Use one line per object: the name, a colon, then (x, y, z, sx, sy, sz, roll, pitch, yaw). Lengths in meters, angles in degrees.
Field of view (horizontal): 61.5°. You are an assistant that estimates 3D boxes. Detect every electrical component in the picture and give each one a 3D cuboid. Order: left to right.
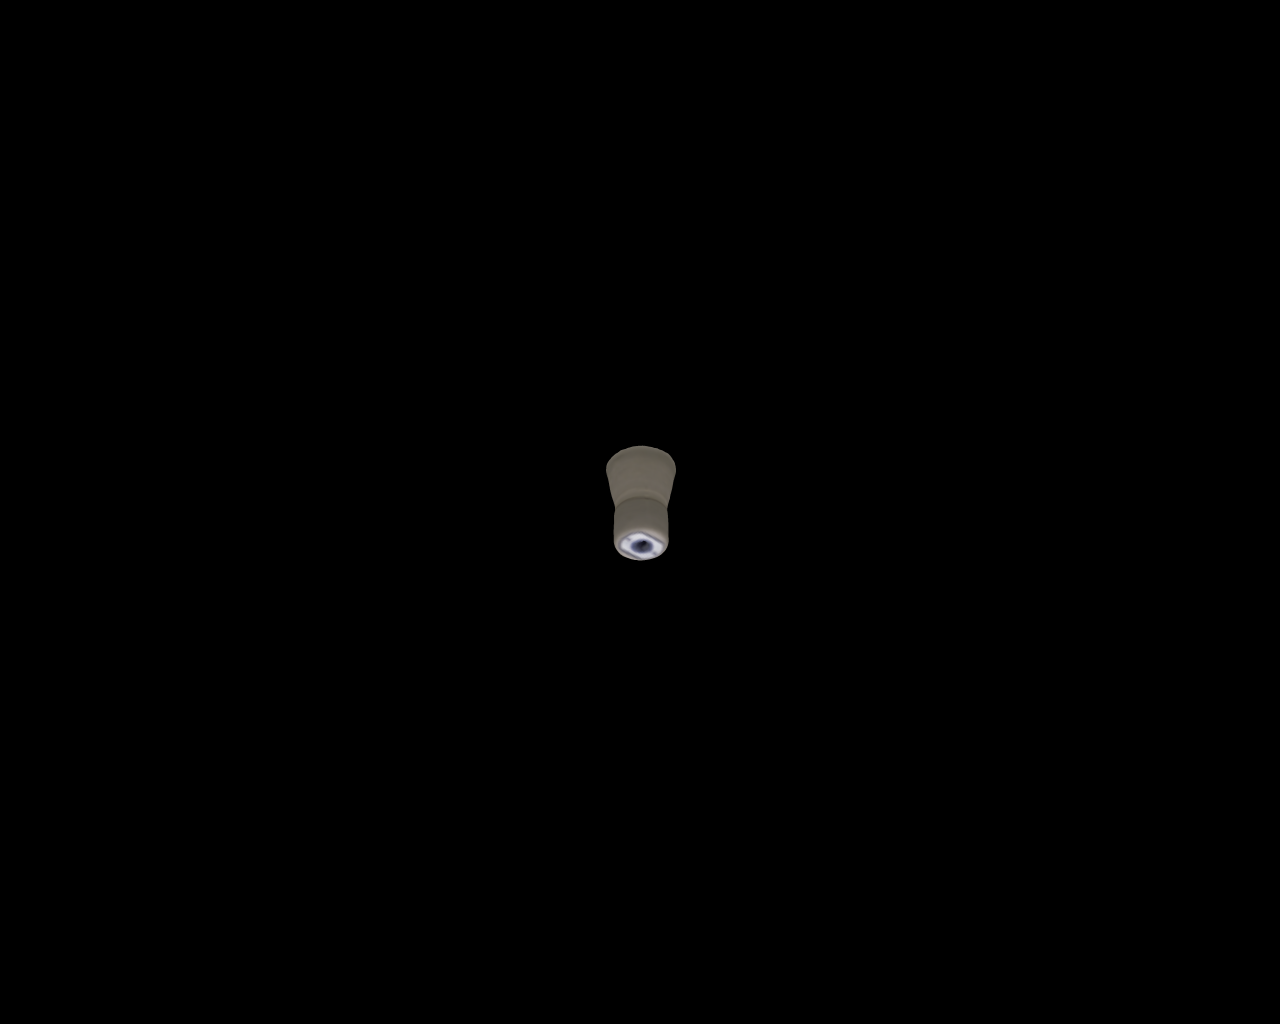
electrical component: (0.001, -0.003, 0.650, 0.044, 0.065, 0.044, 0, -39, 0)
